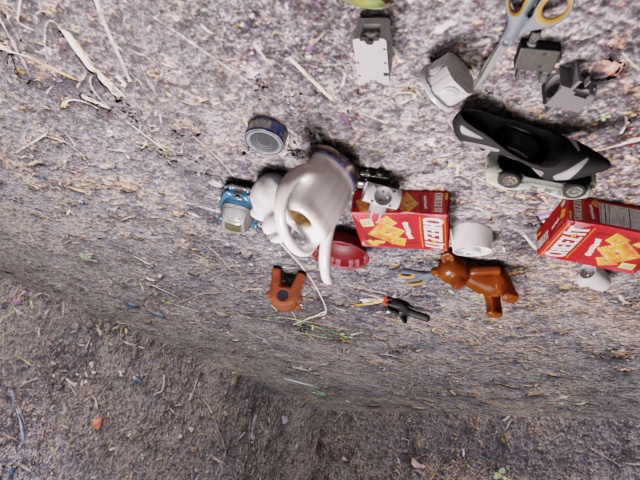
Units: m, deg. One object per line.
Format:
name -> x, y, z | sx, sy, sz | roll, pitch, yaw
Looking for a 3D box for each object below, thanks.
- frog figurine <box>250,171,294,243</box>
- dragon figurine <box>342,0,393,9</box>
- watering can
frog figurine -> -0.108, -0.070, 1.173 | 0.136, 0.163, 0.121 | -15, 139, 41
dragon figurine -> 0.167, -0.391, 0.549 | 0.406, 0.124, 0.241 | -27, 158, 25
watering can -> 0.003, -0.055, 1.097 | 0.104, 0.227, 0.341 | 19, 158, 29
